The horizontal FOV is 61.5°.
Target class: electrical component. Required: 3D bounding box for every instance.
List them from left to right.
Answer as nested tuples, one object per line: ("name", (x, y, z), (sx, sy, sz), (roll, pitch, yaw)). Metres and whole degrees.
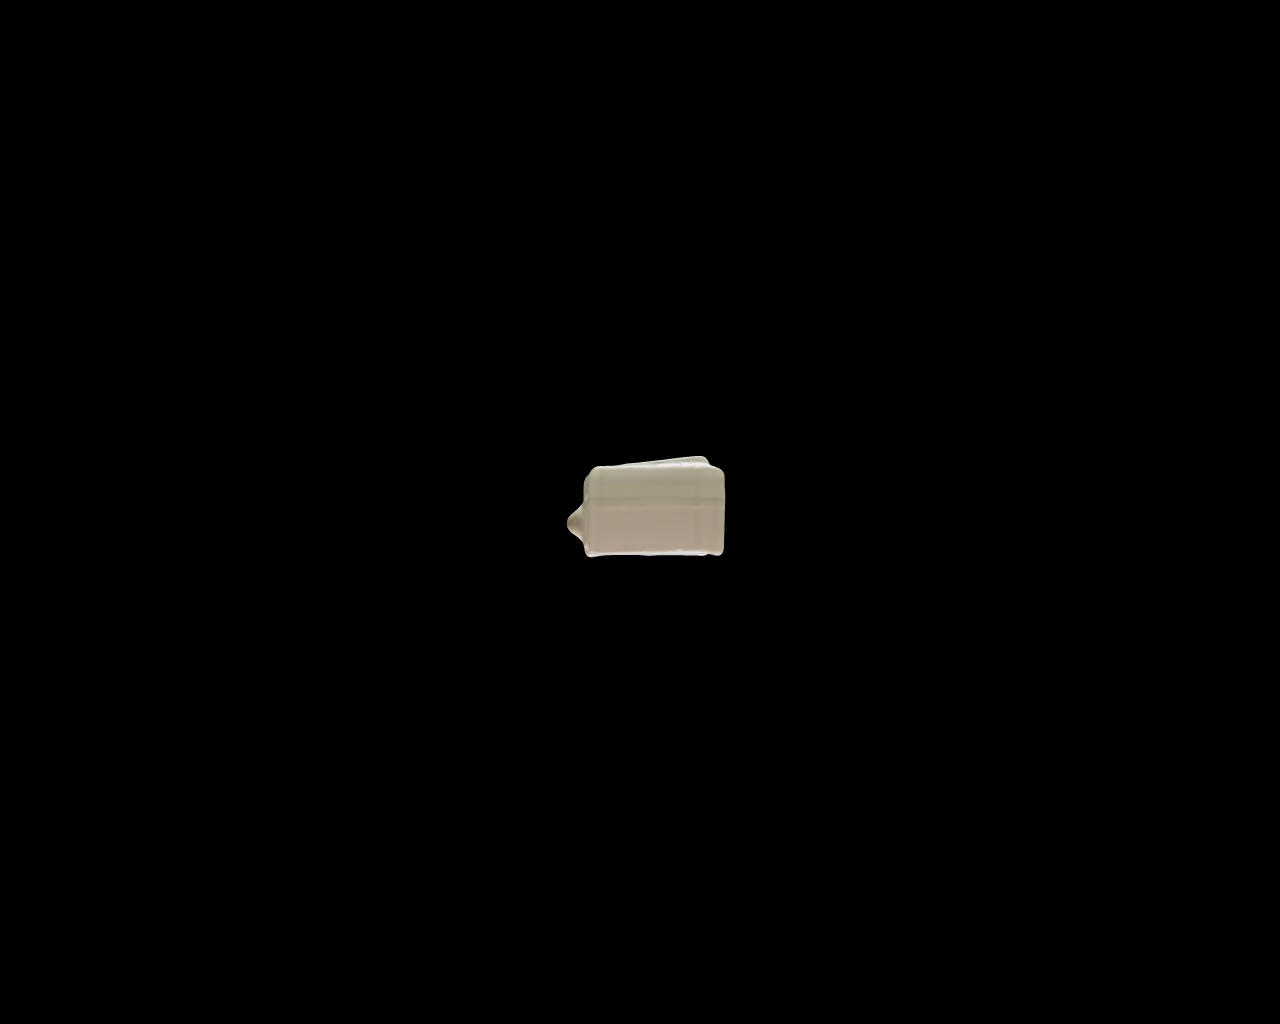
("electrical component", (0.001, -0.003, 0.650), (0.096, 0.061, 0.061), (0, -4, -7))
